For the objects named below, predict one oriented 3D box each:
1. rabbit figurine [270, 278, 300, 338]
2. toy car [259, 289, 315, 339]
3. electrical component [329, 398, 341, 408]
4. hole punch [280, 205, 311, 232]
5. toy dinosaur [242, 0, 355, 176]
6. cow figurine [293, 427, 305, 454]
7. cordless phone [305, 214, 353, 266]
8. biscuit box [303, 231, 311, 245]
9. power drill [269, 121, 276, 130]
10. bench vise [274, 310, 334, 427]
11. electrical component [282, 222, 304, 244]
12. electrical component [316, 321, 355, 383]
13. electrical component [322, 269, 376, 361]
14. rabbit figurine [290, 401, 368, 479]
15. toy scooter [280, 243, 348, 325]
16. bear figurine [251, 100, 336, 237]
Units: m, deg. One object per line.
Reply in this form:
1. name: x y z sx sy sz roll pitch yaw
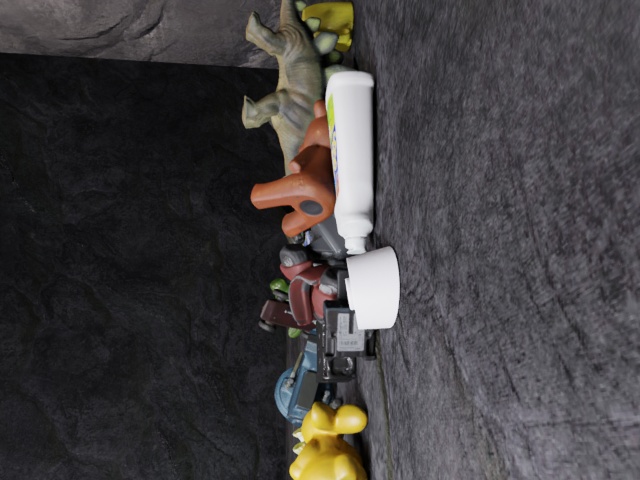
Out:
1. rabbit figurine: -0.054 0.174 1.399 0.170 0.121 0.159 -162 69 -68
2. toy car: -0.057 0.161 1.158 0.053 0.202 0.089 28 94 43
3. electrical component: 0.028 0.337 1.017 0.094 0.021 0.063 99 171 -57
4. hole punch: -0.013 -0.093 1.088 0.142 0.092 0.116 54 146 -6
5. toy dinosaur: -0.038 -0.236 0.950 0.105 0.199 0.470 -108 20 -70
6. cow figurine: -0.001 0.413 1.023 0.098 0.068 0.167 61 177 -3
7. cordless phone: 0.027 -0.036 0.959 0.146 0.089 0.184 104 177 -67
8. biscuit box: -0.002 -0.004 1.188 0.203 0.063 0.059 -115 27 -77
9. power drill: -0.043 -0.194 1.263 0.232 0.086 0.207 18 113 52
10. bench vise: -0.027 0.282 1.106 0.240 0.129 0.224 108 168 -57
11. electrical component: -0.056 -0.025 1.213 0.078 0.045 0.102 59 168 13
12. electrical component: 0.024 0.191 0.938 0.134 0.058 0.115 111 162 -69
13. electrical component: 0.042 0.103 0.740 0.048 0.075 0.119 -125 40 -81
14. rabbit figurine: 0.005 0.310 0.800 0.173 0.122 0.162 -100 18 -65
15. toy scooter: 0.000 0.092 0.846 0.184 0.075 0.135 25 121 43
16. bear figurine: -0.017 -0.122 0.878 0.120 0.132 0.196 42 -138 -39
